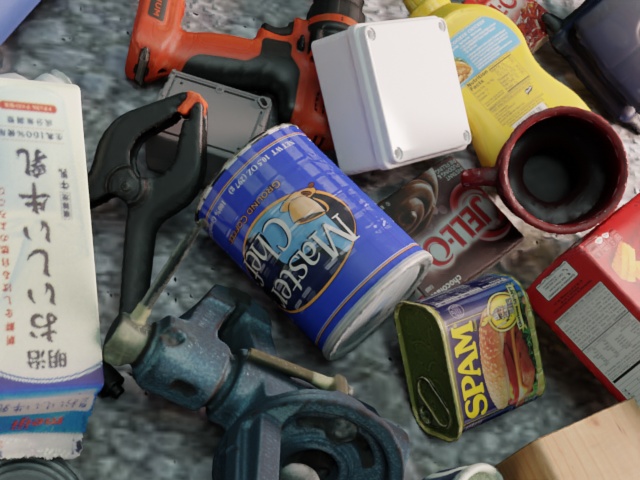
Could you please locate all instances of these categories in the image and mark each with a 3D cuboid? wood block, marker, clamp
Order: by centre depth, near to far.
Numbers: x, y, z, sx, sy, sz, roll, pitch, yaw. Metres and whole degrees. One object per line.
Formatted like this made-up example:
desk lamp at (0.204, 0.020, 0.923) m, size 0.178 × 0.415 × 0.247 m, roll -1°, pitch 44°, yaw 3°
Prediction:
wood block at (0.207, 0.226, 0.714) m, size 0.090 × 0.091 × 0.206 m, roll -17°, pitch 70°, yaw -23°
marker at (-0.176, 0.061, 0.731) m, size 0.020 × 0.020 × 0.121 m, roll -38°, pitch 78°, yaw -29°
clamp at (-0.144, -0.036, 0.750) m, size 0.120 × 0.039 × 0.171 m, roll 27°, pitch 85°, yaw -2°

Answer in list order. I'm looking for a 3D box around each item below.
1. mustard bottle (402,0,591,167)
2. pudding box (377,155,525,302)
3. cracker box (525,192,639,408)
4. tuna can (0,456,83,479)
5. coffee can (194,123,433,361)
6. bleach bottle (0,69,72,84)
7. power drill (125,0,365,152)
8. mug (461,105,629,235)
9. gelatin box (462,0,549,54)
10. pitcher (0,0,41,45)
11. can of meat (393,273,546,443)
mustard bottle at (0.134, -0.138, 0.890) m, size 0.096 × 0.058 × 0.191 m, roll -38°, pitch 83°, yaw -6°
pudding box at (0.090, -0.002, 0.829) m, size 0.113 × 0.039 × 0.090 m, roll -34°, pitch 76°, yaw -29°
cracker box at (0.273, 0.074, 0.792) m, size 0.214 × 0.072 × 0.163 m, roll 48°, pitch 36°, yaw 12°
tuna can at (-0.185, 0.175, 0.659) m, size 0.086 × 0.034 × 0.086 m, roll 7°, pitch 61°, yaw -13°
coffee can at (-0.005, 0.001, 0.758) m, size 0.102 × 0.103 × 0.140 m, roll -37°, pitch 74°, yaw -29°
bleach bottle at (-0.261, -0.036, 0.734) m, size 0.102 × 0.068 × 0.250 m, roll 42°, pitch 57°, yaw 4°
power drill at (-0.055, -0.172, 0.865) m, size 0.187 × 0.057 × 0.184 m, roll 13°, pitch 60°, yaw -9°
mug at (0.165, -0.050, 0.808) m, size 0.117 × 0.081 × 0.093 m, roll -7°, pitch 91°, yaw 2°
gelatin box at (0.160, -0.190, 0.953) m, size 0.073 × 0.030 × 0.089 m, roll 43°, pitch 60°, yaw 9°
pitcher at (-0.256, -0.241, 0.806) m, size 0.149 × 0.145 × 0.242 m, roll 11°, pitch 58°, yaw 29°
can of meat at (0.108, 0.081, 0.764) m, size 0.083 × 0.058 × 0.102 m, roll -18°, pitch 103°, yaw -27°
